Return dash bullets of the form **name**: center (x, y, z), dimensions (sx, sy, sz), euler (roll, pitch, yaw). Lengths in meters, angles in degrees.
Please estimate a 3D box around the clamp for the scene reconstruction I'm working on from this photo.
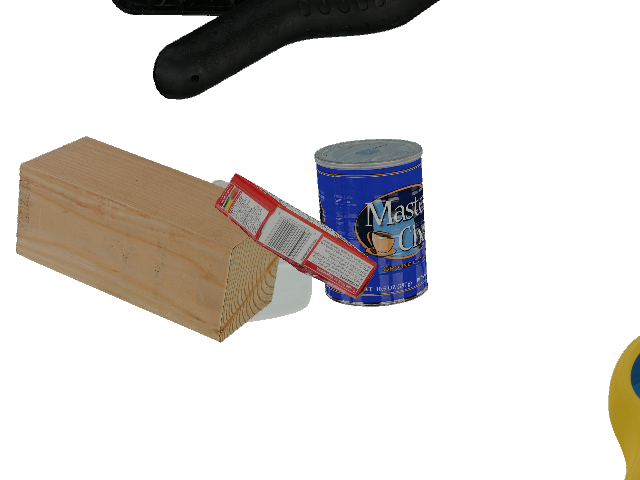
- **clamp**: center (-0.013, -0.111, 0.504), dimensions (0.171, 0.039, 0.120), euler (-12, 43, -5)

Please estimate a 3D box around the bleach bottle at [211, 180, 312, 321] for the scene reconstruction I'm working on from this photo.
- **bleach bottle**: center (-0.092, -0.003, 1.193), dimensions (0.102, 0.068, 0.251), euler (-8, 30, -17)

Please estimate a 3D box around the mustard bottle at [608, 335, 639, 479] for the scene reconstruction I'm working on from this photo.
- **mustard bottle**: center (0.194, 0.093, 0.531), dimensions (0.096, 0.058, 0.191), euler (5, 40, 11)

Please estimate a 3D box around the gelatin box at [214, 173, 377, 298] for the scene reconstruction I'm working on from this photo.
- **gelatin box**: center (-0.016, -0.003, 0.688), dimensions (0.089, 0.030, 0.073), euler (31, 4, -32)

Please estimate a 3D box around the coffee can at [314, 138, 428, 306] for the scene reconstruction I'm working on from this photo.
- **coffee can**: center (0.050, -0.019, 1.032), dimensions (0.103, 0.140, 0.103), euler (-4, 17, 1)

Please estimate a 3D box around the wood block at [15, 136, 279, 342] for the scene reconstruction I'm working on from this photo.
- **wood block**: center (-0.144, -0.005, 0.894), dimensions (0.206, 0.090, 0.090), euler (21, 28, 20)
